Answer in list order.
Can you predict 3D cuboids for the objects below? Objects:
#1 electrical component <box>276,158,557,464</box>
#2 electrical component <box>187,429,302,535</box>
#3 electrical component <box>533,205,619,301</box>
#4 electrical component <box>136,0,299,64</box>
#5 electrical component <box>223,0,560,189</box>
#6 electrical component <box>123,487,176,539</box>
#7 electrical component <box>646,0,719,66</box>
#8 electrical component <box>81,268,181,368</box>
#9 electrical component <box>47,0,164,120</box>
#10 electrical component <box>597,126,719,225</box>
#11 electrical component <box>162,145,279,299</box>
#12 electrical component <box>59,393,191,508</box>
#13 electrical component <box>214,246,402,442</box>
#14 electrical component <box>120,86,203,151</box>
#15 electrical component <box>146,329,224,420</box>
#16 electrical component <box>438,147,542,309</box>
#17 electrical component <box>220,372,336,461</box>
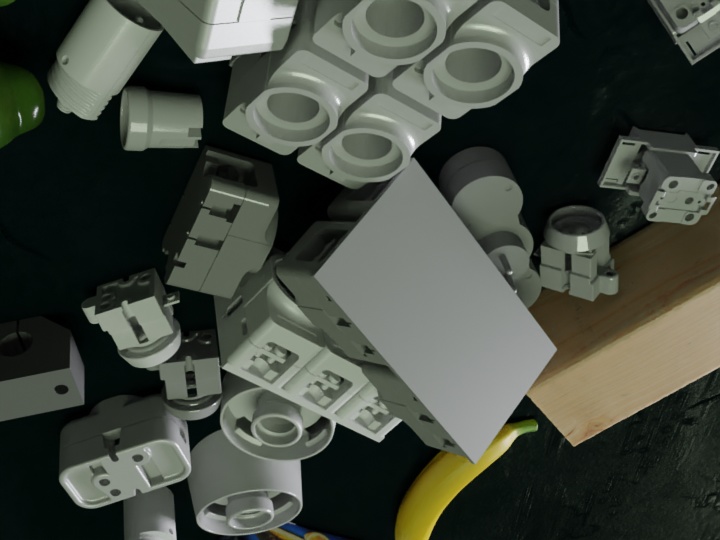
[{"bbox_3d":[0.040,0.029,0.735,0.105,0.060,0.186,-50,118,-21],"label":"electrical component"},{"bbox_3d":[-0.097,0.183,0.918,0.099,0.064,0.099,-8,145,-6],"label":"electrical component"},{"bbox_3d":[0.162,-0.014,0.802,0.048,0.066,0.055,-43,137,-38],"label":"electrical component"},{"bbox_3d":[-0.086,-0.162,0.595,0.062,0.096,0.061,-17,140,-40],"label":"electrical component"},{"bbox_3d":[0.013,-0.123,0.623,0.105,0.060,0.186,24,144,-29],"label":"electrical component"},{"bbox_3d":[-0.177,0.225,0.907,0.043,0.081,0.043,-7,131,-8],"label":"electrical component"},{"bbox_3d":[0.201,-0.173,0.662,0.042,0.064,0.081,-34,87,14],"label":"electrical component"},{"bbox_3d":[-0.158,0.036,0.775,0.066,0.048,0.055,-18,124,2],"label":"electrical component"},{"bbox_3d":[-0.156,-0.125,0.638,0.043,0.043,0.081,26,119,-31],"label":"electrical component"},{"bbox_3d":[0.218,-0.066,0.766,0.081,0.063,0.042,4,128,-17],"label":"electrical component"},{"bbox_3d":[-0.092,-0.030,0.730,0.056,0.050,0.089,14,125,-24],"label":"electrical component"},{"bbox_3d":[-0.185,0.138,0.845,0.095,0.059,0.053,-18,131,2],"label":"electrical component"},{"bbox_3d":[-0.027,0.050,0.788,0.150,0.089,0.062,30,118,-33],"label":"electrical component"},{"bbox_3d":[-0.125,-0.094,0.675,0.046,0.040,0.040,0,130,-20],"label":"electrical component"},{"bbox_3d":[-0.129,0.080,0.819,0.066,0.048,0.055,-6,123,-9],"label":"electrical component"},{"bbox_3d":[0.099,-0.014,0.774,0.052,0.073,0.138,-19,132,2],"label":"electrical component"},{"bbox_3d":[-0.062,0.104,0.860,0.099,0.064,0.099,2,132,2],"label":"electrical component"}]
